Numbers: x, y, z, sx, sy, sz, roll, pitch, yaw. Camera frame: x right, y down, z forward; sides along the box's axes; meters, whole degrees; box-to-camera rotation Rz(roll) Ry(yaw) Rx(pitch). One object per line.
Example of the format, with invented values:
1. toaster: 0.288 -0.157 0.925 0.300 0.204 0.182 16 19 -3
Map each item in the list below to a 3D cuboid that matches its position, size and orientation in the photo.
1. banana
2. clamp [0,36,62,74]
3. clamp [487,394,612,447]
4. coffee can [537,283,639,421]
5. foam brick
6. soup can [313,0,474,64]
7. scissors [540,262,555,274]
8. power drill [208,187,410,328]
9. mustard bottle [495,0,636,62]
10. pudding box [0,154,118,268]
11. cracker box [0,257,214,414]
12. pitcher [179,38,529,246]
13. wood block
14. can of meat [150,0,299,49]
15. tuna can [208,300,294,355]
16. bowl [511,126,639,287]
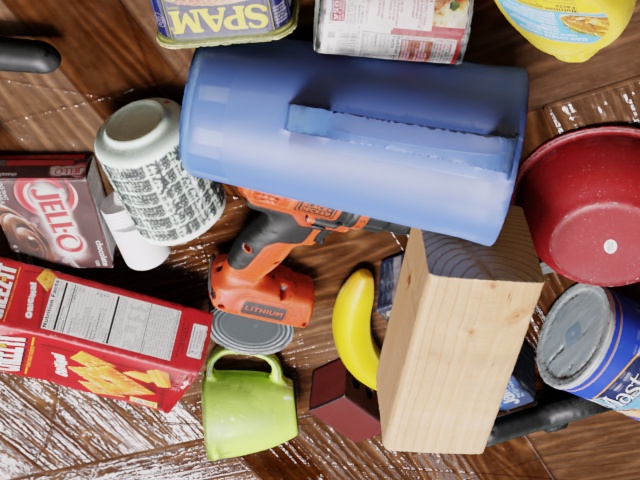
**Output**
1. banana: 0.049 0.098 1.049 0.069 0.037 0.197 -24 134 7
2. clamp: -0.311 -0.145 0.812 0.209 0.036 0.165 33 135 -29
3. clamp: 0.227 0.177 1.073 0.171 0.039 0.120 -20 175 8
4. coffee can: 0.286 0.109 0.980 0.140 0.102 0.103 23 136 -19
5. foam brick: 0.033 0.167 1.112 0.051 0.053 0.078 -28 129 32
6. soup can: 0.048 -0.158 0.729 0.102 0.068 0.068 4 139 -3
7. scissors: 0.274 0.015 0.941 0.202 0.016 0.096 -31 127 34
8. power drill: -0.006 0.001 0.928 0.184 0.057 0.188 15 136 -18
9. mustard bottle: 0.154 -0.169 0.691 0.096 0.058 0.191 19 167 28
10. pudding box: -0.233 -0.024 0.938 0.090 0.039 0.113 0 138 7
11. cracker box: -0.225 0.097 1.019 0.213 0.072 0.164 16 155 -12
12. pitcher: 0.024 -0.080 0.773 0.243 0.145 0.149 10 142 0
13. wood block: 0.108 0.077 0.882 0.090 0.091 0.206 4 131 -6
14. can of meat: -0.071 -0.184 0.729 0.102 0.057 0.084 -3 135 9
15. tuna can: -0.066 0.073 1.032 0.086 0.033 0.086 3 138 3
16. bowl: 0.234 -0.013 0.869 0.162 0.055 0.162 7 134 7
